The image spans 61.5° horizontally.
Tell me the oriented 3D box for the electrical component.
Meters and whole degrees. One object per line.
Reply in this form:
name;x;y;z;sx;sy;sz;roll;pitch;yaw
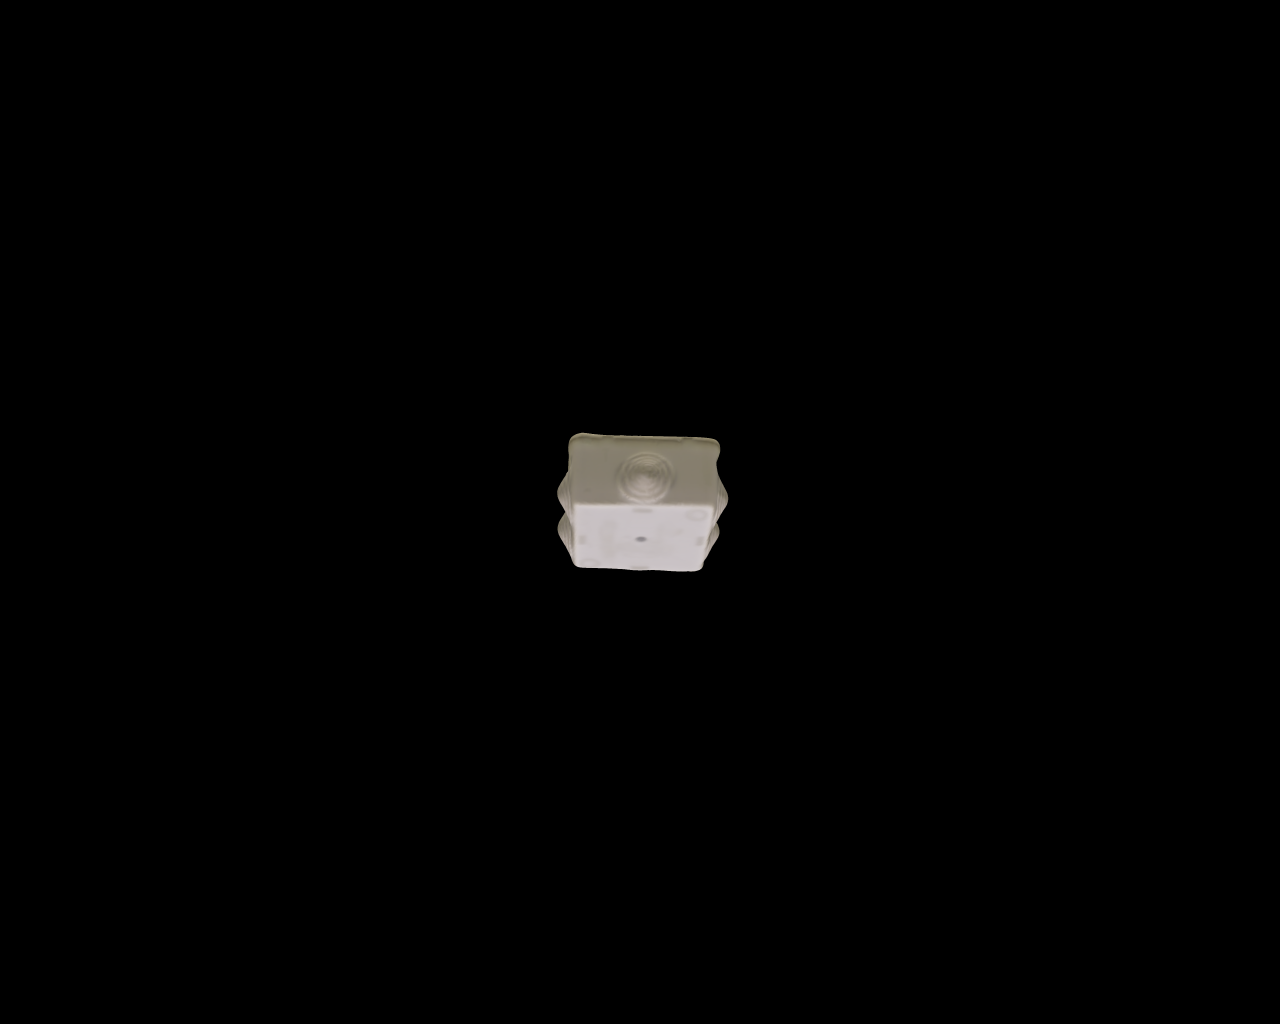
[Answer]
electrical component;0.001;-0.003;0.650;0.100;0.048;0.099;2;-31;-3
